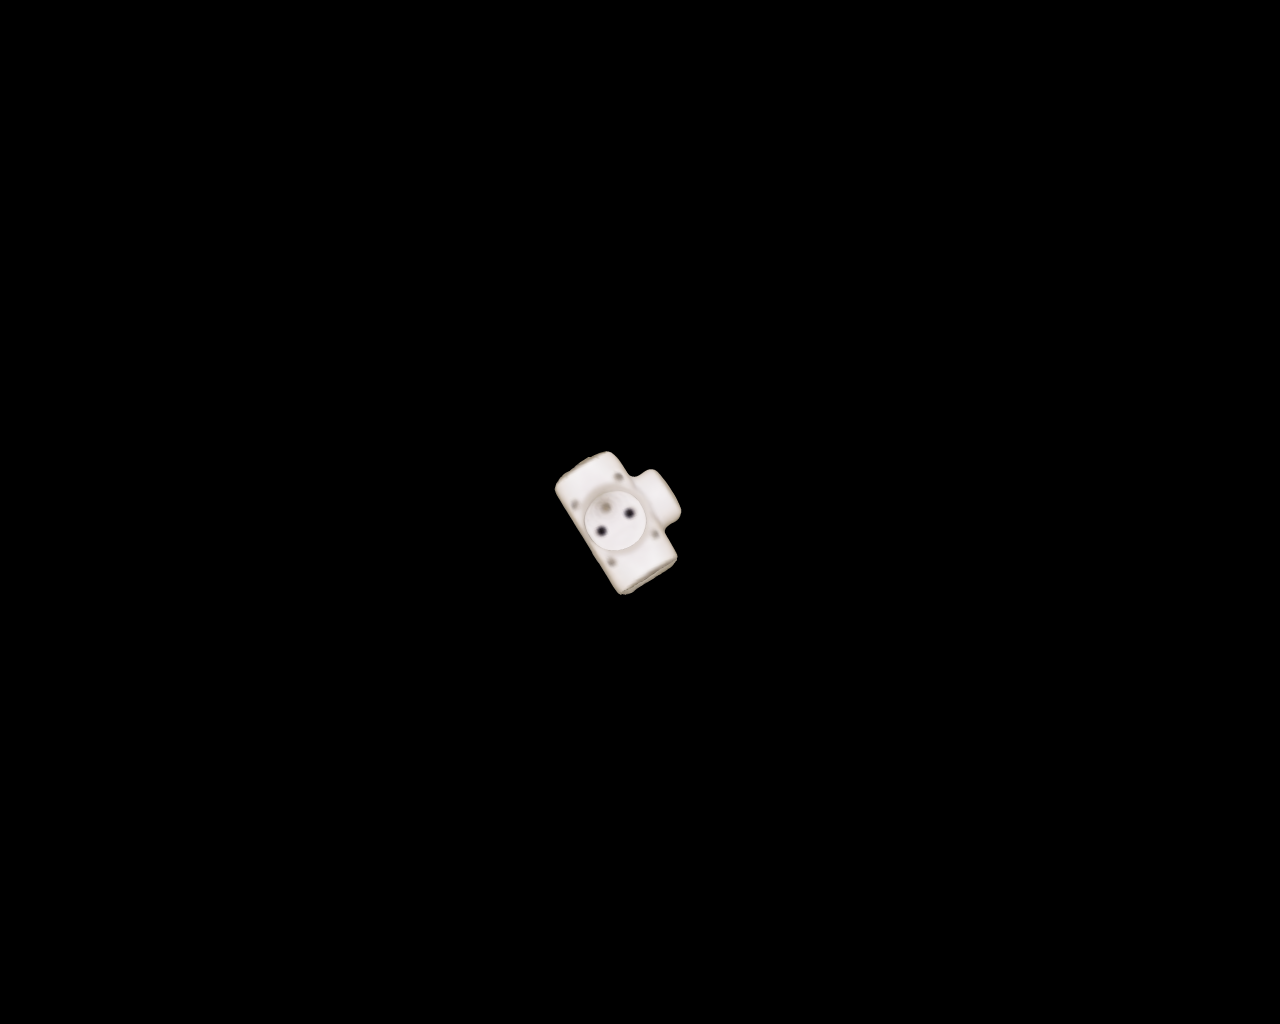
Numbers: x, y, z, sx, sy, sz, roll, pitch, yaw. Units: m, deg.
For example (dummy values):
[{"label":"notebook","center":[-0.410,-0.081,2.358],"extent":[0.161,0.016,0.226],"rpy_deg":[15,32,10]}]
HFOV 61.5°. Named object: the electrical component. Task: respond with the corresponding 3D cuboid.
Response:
[{"label":"electrical component","center":[0.001,-0.003,0.650],"extent":[0.079,0.077,0.044],"rpy_deg":[-31,-7,-5]}]
